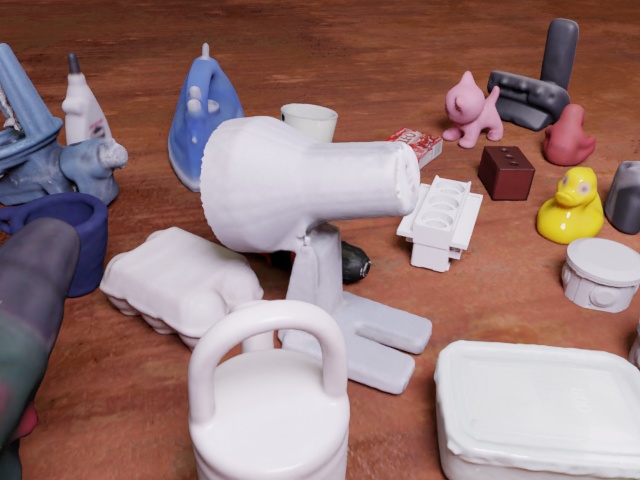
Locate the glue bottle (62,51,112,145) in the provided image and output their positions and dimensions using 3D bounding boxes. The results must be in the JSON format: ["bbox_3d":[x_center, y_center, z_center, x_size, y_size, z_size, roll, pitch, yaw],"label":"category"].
[{"bbox_3d":[-0.327,-0.172,0.794,0.037,0.173,0.078,6,34,7],"label":"glue bottle"}]

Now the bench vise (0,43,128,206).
[{"bbox_3d":[-0.341,-0.140,0.703,0.207,0.220,0.121,-3,34,-7],"label":"bench vise"}]

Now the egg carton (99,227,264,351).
[{"bbox_3d":[-0.135,0.047,0.569,0.150,0.069,0.107,20,38,25],"label":"egg carton"}]

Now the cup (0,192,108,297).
[{"bbox_3d":[-0.274,0.010,0.594,0.117,0.095,0.091,5,34,5],"label":"cup"}]

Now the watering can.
[{"bbox_3d":[-0.035,0.111,0.365,0.101,0.194,0.172,-19,39,-28],"label":"watering can"}]

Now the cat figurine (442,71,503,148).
[{"bbox_3d":[0.250,-0.218,0.939,0.128,0.118,0.067,-21,40,-30],"label":"cat figurine"}]

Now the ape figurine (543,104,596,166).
[{"bbox_3d":[0.389,-0.167,0.894,0.076,0.092,0.077,-22,41,-31],"label":"ape figurine"}]

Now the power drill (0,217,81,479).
[{"bbox_3d":[-0.182,0.127,0.321,0.075,0.208,0.229,5,34,5],"label":"power drill"}]

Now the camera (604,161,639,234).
[{"bbox_3d":[0.448,-0.044,0.704,0.143,0.101,0.137,7,34,8],"label":"camera"}]

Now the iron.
[{"bbox_3d":[-0.177,-0.195,0.863,0.118,0.141,0.258,-1,34,-5],"label":"iron"}]

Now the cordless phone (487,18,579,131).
[{"bbox_3d":[0.377,-0.302,1.010,0.147,0.185,0.094,26,41,31],"label":"cordless phone"}]

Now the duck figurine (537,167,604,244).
[{"bbox_3d":[0.324,-0.052,0.724,0.105,0.086,0.077,-26,43,-35],"label":"duck figurine"}]

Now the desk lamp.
[{"bbox_3d":[0.005,0.002,0.513,0.202,0.214,0.118,15,36,19],"label":"desk lamp"}]
